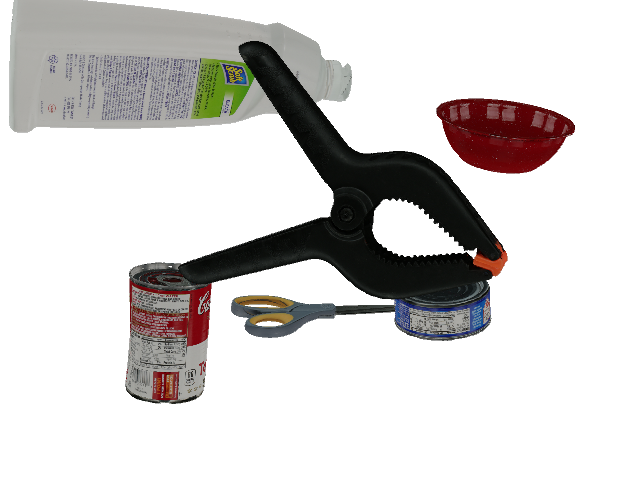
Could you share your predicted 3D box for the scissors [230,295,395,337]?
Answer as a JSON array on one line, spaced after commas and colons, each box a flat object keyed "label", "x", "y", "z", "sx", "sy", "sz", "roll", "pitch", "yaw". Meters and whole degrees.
[{"label": "scissors", "x": -0.001, "y": 0.086, "z": 1.190, "sx": 0.201, "sy": 0.016, "sz": 0.096, "roll": 4, "pitch": 22, "yaw": 0}]

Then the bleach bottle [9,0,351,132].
[{"label": "bleach bottle", "x": -0.102, "y": -0.123, "z": 0.802, "sx": 0.250, "sy": 0.068, "sz": 0.103, "roll": 3, "pitch": -40, "yaw": -14}]

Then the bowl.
[{"label": "bowl", "x": 0.212, "y": -0.119, "z": 1.250, "sx": 0.162, "sy": 0.055, "sz": 0.162, "roll": 4, "pitch": 23, "yaw": -2}]

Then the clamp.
[{"label": "clamp", "x": 0.018, "y": -0.030, "z": 0.674, "sx": 0.210, "sy": 0.165, "sz": 0.036, "roll": 14, "pitch": 15, "yaw": 13}]

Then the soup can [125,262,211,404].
[{"label": "soup can", "x": -0.127, "y": 0.076, "z": 0.884, "sx": 0.068, "sy": 0.102, "sz": 0.068, "roll": 5, "pitch": 14, "yaw": -1}]

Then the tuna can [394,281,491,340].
[{"label": "tuna can", "x": 0.108, "y": 0.055, "z": 0.944, "sx": 0.086, "sy": 0.034, "sz": 0.086, "roll": -4, "pitch": 21, "yaw": 1}]
